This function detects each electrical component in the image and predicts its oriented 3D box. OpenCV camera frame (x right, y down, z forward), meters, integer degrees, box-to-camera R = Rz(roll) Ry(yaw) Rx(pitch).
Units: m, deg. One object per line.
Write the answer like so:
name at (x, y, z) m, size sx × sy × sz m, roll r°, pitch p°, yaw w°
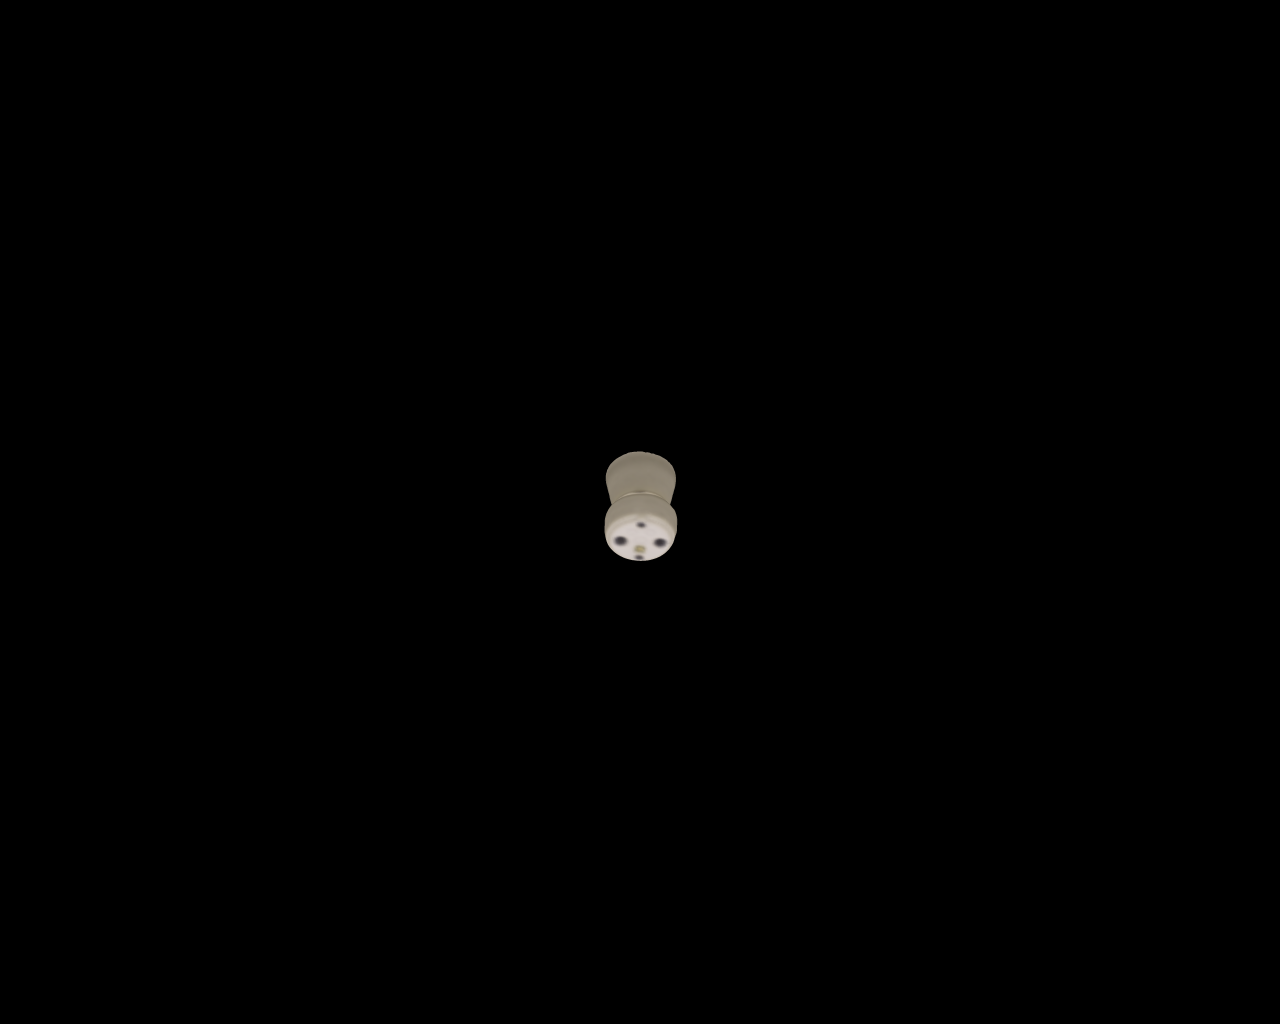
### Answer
electrical component at (0.001, -0.003, 0.650) m, size 0.045 × 0.055 × 0.044 m, roll 0°, pitch -43°, yaw 0°
